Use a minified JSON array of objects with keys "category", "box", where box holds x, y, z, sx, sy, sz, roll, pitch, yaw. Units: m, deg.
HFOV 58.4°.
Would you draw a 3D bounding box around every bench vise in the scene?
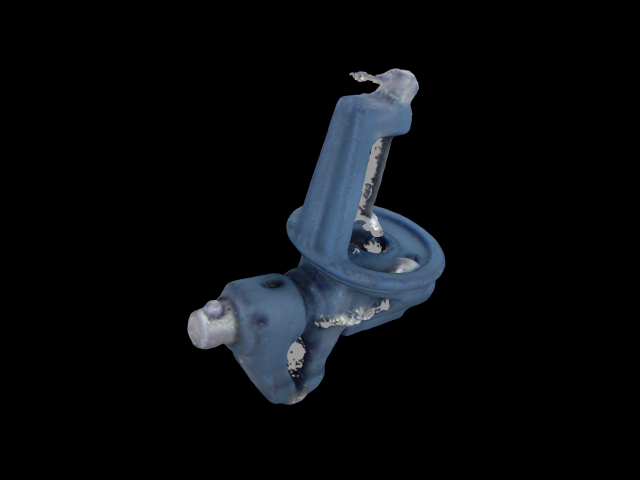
[{"category":"bench vise","box":[0.013,0.006,0.395,0.121,0.220,0.208,24,45,27]}]
